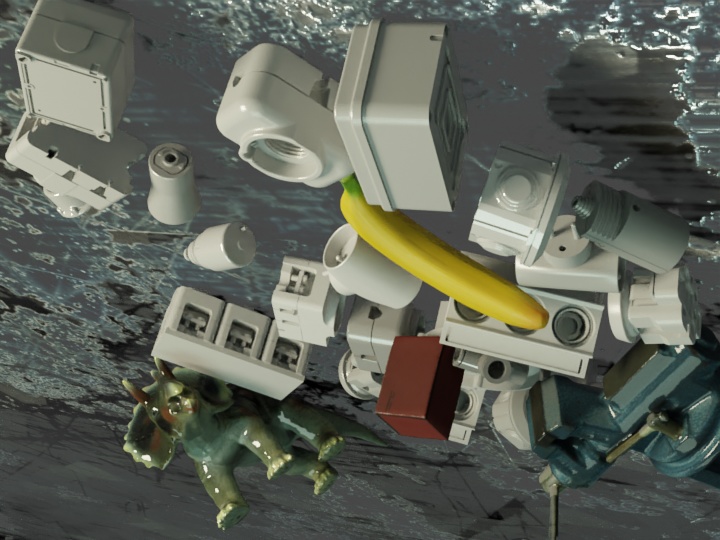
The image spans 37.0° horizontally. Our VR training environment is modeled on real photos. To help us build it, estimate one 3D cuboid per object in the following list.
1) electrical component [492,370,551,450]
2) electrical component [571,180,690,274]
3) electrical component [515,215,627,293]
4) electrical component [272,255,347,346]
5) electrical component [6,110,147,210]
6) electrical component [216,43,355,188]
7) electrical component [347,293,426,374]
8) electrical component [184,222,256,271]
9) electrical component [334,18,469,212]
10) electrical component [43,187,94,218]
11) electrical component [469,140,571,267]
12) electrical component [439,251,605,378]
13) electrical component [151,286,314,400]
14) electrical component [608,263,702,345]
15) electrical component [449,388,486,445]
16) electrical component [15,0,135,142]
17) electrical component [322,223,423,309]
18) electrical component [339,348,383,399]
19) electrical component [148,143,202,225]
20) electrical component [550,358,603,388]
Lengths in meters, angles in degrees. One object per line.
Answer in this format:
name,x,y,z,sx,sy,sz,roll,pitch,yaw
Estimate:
electrical component,0.177,0.142,1.079,0.080,0.080,0.051,23,159,-16
electrical component,0.184,-0.032,0.752,0.081,0.043,0.043,22,154,-16
electrical component,0.156,-0.015,0.804,0.077,0.043,0.079,4,153,22
electrical component,-0.045,0.030,1.003,0.056,0.050,0.089,12,155,7
electrical component,-0.225,-0.091,0.849,0.089,0.050,0.056,29,151,-28
electrical component,-0.045,-0.099,0.722,0.095,0.059,0.054,29,152,-28
electrical component,0.028,0.062,1.024,0.059,0.053,0.095,8,154,14
electrical component,-0.128,-0.019,0.959,0.078,0.040,0.040,-9,146,42
electrical component,0.028,-0.094,0.670,0.057,0.078,0.113,4,153,16
electrical component,-0.248,-0.078,0.900,0.048,0.048,0.062,-2,143,32
electrical component,0.108,-0.046,0.725,0.051,0.080,0.080,18,156,6
electrical component,0.134,0.037,0.899,0.121,0.078,0.063,14,177,3
electrical component,-0.132,0.075,1.131,0.150,0.061,0.089,21,155,-12
electrical component,0.228,0.027,0.837,0.057,0.058,0.078,-4,149,30
electrical component,0.101,0.136,1.122,0.042,0.081,0.064,17,178,-4
electrical component,-0.188,-0.135,0.724,0.062,0.061,0.096,17,155,-4
electrical component,0.000,0.000,0.922,0.077,0.044,0.079,31,151,-31
electrical component,0.015,0.103,1.114,0.078,0.058,0.057,30,148,-29
electrical component,-0.150,-0.071,0.863,0.044,0.044,0.065,14,150,2
electrical component,0.217,0.124,1.021,0.079,0.077,0.044,1,152,26
